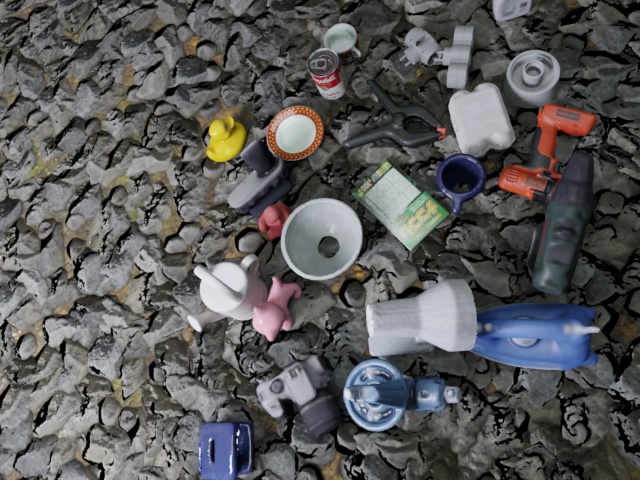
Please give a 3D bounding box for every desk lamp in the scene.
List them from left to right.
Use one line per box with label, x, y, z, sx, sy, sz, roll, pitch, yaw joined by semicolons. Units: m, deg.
desk lamp;0.167;0.144;0.995;0.203;0.214;0.118;-8;73;12

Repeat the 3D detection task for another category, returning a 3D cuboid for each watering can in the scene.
watering can;-0.183;0.101;1.107;0.100;0.194;0.173;14;79;18

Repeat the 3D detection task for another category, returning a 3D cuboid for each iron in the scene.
iron;0.343;0.159;0.984;0.257;0.142;0.119;-1;75;14

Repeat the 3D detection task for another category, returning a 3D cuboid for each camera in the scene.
camera;-0.029;0.299;1.063;0.143;0.101;0.136;-32;70;4

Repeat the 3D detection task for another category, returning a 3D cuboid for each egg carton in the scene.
egg carton;0.318;-0.237;1.139;0.107;0.069;0.150;-16;71;10

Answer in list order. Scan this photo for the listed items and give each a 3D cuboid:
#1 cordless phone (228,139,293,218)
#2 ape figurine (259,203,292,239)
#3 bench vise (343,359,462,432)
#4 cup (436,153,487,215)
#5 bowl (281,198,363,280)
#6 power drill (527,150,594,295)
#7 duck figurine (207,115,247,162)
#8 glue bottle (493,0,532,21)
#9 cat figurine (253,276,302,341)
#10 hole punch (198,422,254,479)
cordless phone;-0.143;-0.133;1.167;0.147;0.185;0.094;-46;69;-1
ape figurine;-0.091;-0.045;1.179;0.077;0.092;0.076;16;80;18
bench vise;0.126;0.251;0.973;0.207;0.220;0.121;-21;71;8
cup;0.270;-0.095;1.098;0.091;0.095;0.118;5;76;16
bowl;0.011;0.004;1.148;0.167;0.075;0.167;-4;74;13
power drill;0.409;-0.013;0.979;0.075;0.209;0.230;13;78;18
duck figurine;-0.217;-0.229;1.266;0.077;0.086;0.104;39;87;21
glue bottle;0.387;-0.509;1.141;0.078;0.173;0.037;-13;72;11
cat figurine;-0.092;0.133;1.116;0.067;0.118;0.128;9;77;17
hole punch;-0.186;0.400;1.080;0.101;0.091;0.108;-7;73;13
